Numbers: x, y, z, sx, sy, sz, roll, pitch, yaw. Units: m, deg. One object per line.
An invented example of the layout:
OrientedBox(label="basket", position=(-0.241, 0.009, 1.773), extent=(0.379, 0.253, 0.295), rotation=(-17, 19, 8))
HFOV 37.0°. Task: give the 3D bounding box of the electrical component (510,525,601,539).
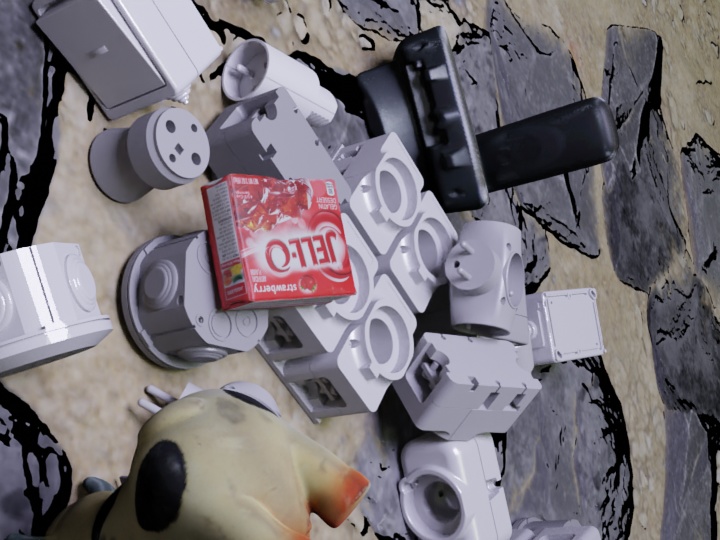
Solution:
OrientedBox(label="electrical component", position=(0.150, 0.293, 0.821), extent=(0.060, 0.105, 0.186), rotation=(-21, 97, -54))

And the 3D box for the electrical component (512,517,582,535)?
OrientedBox(label="electrical component", position=(0.158, 0.245, 0.892), extent=(0.080, 0.051, 0.080), rotation=(20, 64, -49))

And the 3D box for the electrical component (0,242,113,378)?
OrientedBox(label="electrical component", position=(-0.163, 0.021, 0.512), extent=(0.080, 0.080, 0.051), rotation=(-15, 86, -54))

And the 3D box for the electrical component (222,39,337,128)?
OrientedBox(label="electrical component", position=(-0.050, -0.122, 0.734), extent=(0.081, 0.043, 0.043), rotation=(21, 63, -49))

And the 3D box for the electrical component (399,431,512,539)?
OrientedBox(label="electrical component", position=(0.069, 0.167, 0.795), extent=(0.059, 0.054, 0.095), rotation=(-11, 89, -54))

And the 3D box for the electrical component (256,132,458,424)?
OrientedBox(label="electrical component", position=(0.000, 0.000, 0.750), extent=(0.105, 0.060, 0.186), rotation=(56, 41, -26))

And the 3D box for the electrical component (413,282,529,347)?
OrientedBox(label="electrical component", position=(0.091, 0.038, 0.857), extent=(0.096, 0.062, 0.061), rotation=(15, 67, -50))

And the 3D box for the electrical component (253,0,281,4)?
OrientedBox(label="electrical component", position=(-0.041, -0.224, 0.712), extent=(0.079, 0.121, 0.063), rotation=(5, 79, -52))

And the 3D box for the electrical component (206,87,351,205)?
OrientedBox(label="electrical component", position=(-0.057, -0.064, 0.696), extent=(0.089, 0.056, 0.050), rotation=(56, 41, -26))

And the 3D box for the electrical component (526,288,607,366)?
OrientedBox(label="electrical component", position=(0.164, 0.052, 0.958), extent=(0.096, 0.061, 0.061), rotation=(-3, 82, -45))

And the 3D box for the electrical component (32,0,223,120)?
OrientedBox(label="electrical component", position=(-0.130, -0.131, 0.615), extent=(0.096, 0.062, 0.061), rotation=(58, 40, -24))

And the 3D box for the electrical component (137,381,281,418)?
OrientedBox(label="electrical component", position=(-0.088, 0.089, 0.610), extent=(0.079, 0.044, 0.077), rotation=(29, 17, -5))

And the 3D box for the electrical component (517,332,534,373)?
OrientedBox(label="electrical component", position=(0.128, 0.082, 0.912), extent=(0.040, 0.040, 0.078), rotation=(-48, 135, -48))

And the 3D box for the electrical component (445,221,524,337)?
OrientedBox(label="electrical component", position=(0.085, 0.002, 0.769), extent=(0.079, 0.044, 0.077), rotation=(34, 61, -60))

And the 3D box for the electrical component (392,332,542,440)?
OrientedBox(label="electrical component", position=(0.074, 0.085, 0.772), extent=(0.089, 0.055, 0.050), rotation=(8, 37, -37))

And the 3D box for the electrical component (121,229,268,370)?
OrientedBox(label="electrical component", position=(-0.094, 0.016, 0.627), extent=(0.080, 0.051, 0.080), rotation=(20, 64, -49))

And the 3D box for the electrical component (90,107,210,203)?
OrientedBox(label="electrical component", position=(-0.120, -0.066, 0.614), extent=(0.045, 0.055, 0.045), rotation=(21, 64, -49))
